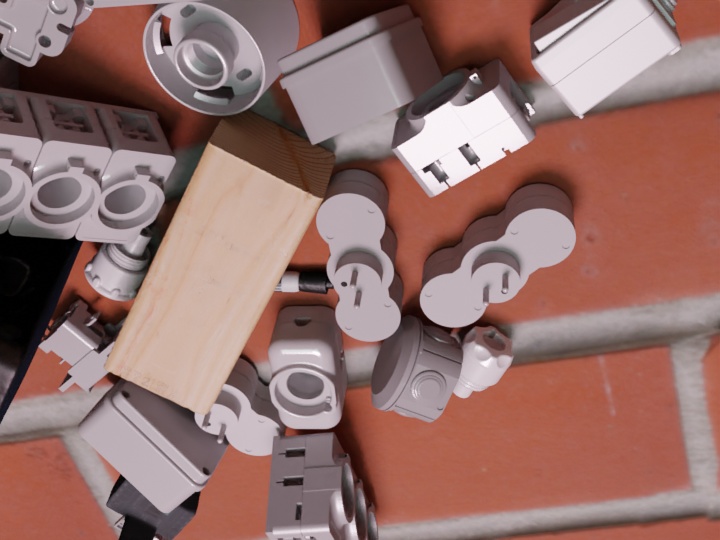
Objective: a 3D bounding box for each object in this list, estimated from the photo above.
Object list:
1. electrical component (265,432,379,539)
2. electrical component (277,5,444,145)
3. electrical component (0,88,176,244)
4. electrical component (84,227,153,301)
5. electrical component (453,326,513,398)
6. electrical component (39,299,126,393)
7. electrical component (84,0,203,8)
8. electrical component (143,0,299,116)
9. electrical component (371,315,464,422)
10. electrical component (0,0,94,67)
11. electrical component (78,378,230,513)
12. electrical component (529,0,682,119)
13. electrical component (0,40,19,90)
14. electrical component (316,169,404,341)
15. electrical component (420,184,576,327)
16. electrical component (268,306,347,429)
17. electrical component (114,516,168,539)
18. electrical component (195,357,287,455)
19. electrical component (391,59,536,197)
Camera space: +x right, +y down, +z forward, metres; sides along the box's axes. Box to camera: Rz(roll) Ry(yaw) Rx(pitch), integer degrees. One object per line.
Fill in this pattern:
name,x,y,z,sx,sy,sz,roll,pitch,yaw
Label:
electrical component,-0.029,0.217,0.945,0.062,0.089,0.150,-6,143,11
electrical component,0.002,-0.131,0.708,0.078,0.113,0.057,-21,101,21
electrical component,-0.220,-0.070,0.769,0.150,0.061,0.089,4,134,-38
electrical component,-0.188,-0.009,0.863,0.048,0.048,0.062,31,116,-14
electrical component,0.097,0.079,0.887,0.043,0.043,0.062,23,126,-8
electrical component,-0.236,0.063,0.920,0.081,0.042,0.064,-38,109,27
electrical component,-0.132,-0.213,0.683,0.113,0.057,0.078,5,128,31
electrical component,-0.098,-0.160,0.749,0.099,0.064,0.099,12,135,12
electrical component,0.045,0.081,0.874,0.051,0.080,0.080,22,125,-14
electrical component,-0.214,-0.186,0.735,0.058,0.057,0.078,25,124,-11
electrical component,-0.175,0.142,0.932,0.057,0.078,0.113,-41,99,23
electrical component,0.161,-0.159,0.702,0.096,0.061,0.061,-35,114,27
electrical component,-0.290,-0.134,0.778,0.096,0.061,0.061,12,125,-1
electrical component,0.000,0.000,0.826,0.052,0.073,0.138,-4,124,10
electrical component,0.102,0.000,0.812,0.052,0.073,0.138,41,120,-20
electrical component,-0.043,0.085,0.899,0.054,0.059,0.095,-1,124,8
electrical component,-0.200,0.244,1.028,0.042,0.063,0.081,36,121,-18
electrical component,-0.119,0.115,0.918,0.052,0.073,0.138,-32,118,27
electrical component,0.071,-0.103,0.759,0.089,0.050,0.055,-29,117,25
